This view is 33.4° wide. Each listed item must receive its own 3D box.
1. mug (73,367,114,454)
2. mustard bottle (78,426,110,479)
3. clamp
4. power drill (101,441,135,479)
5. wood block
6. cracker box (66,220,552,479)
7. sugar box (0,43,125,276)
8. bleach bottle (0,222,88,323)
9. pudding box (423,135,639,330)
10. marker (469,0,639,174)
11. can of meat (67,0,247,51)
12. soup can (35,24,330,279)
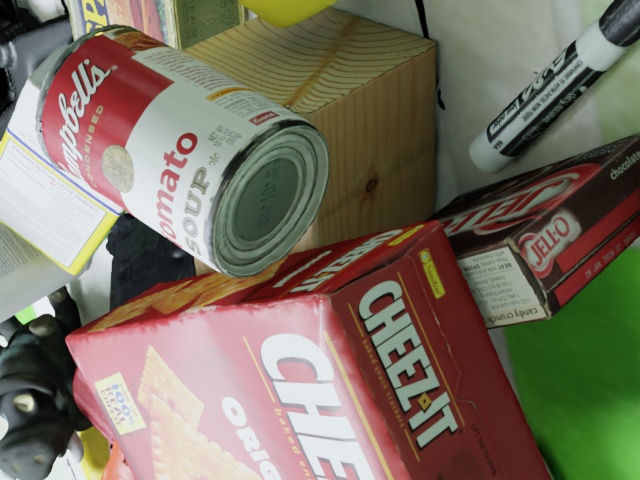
[{"bbox_3d":[-0.125,0.123,0.765,0.082,0.093,0.117,33,117,38],"label":"mug"},{"bbox_3d":[-0.155,0.227,0.894,0.096,0.058,0.191,-104,7,-56],"label":"mustard bottle"},{"bbox_3d":[-0.197,-0.132,0.708,0.165,0.036,0.210,40,143,17],"label":"clamp"},{"bbox_3d":[-0.059,0.198,0.692,0.187,0.057,0.185,20,125,1],"label":"power drill"},{"bbox_3d":[-0.003,0.001,0.529,0.090,0.090,0.206,26,134,35],"label":"wood block"},{"bbox_3d":[-0.009,0.092,0.463,0.214,0.072,0.164,-13,105,53],"label":"cracker box"},{"bbox_3d":[-0.166,-0.048,0.711,0.093,0.048,0.177,39,143,-9],"label":"sugar box"},{"bbox_3d":[-0.294,0.038,0.769,0.103,0.250,0.068,46,143,16],"label":"bleach bottle"},{"bbox_3d":[0.074,0.003,0.440,0.114,0.089,0.039,-23,99,55],"label":"pudding box"},{"bbox_3d":[0.097,-0.064,0.422,0.020,0.020,0.121,52,145,8],"label":"marker"},{"bbox_3d":[-0.086,-0.134,0.558,0.084,0.057,0.102,26,135,33],"label":"can of meat"},{"bbox_3d":[-0.055,-0.036,0.426,0.102,0.068,0.068,31,137,29],"label":"soup can"}]
